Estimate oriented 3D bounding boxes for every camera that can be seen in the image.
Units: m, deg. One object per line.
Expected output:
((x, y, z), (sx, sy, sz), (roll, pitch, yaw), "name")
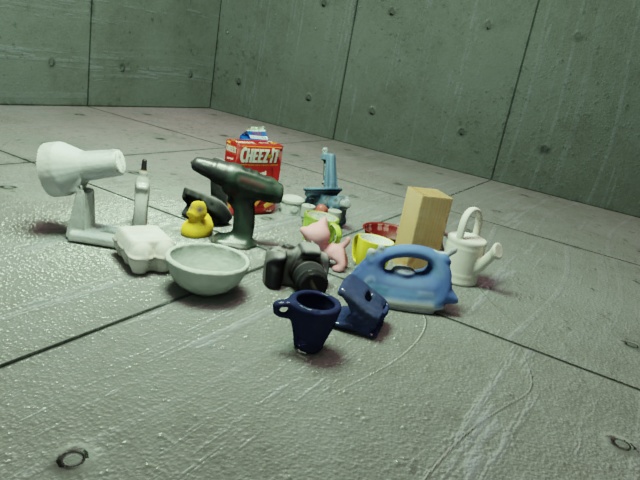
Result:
((-0.041, 0.062, 1.213), (0.143, 0.101, 0.136), (5, 18, -15), "camera")

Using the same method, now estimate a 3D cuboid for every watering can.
((0.375, 0.013, 1.441), (0.172, 0.194, 0.101), (17, 19, 21), "watering can")

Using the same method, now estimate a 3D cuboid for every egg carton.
((-0.372, 0.017, 1.217), (0.107, 0.069, 0.149), (-4, 23, -37), "egg carton")

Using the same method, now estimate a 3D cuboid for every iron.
((0.175, 0.069, 1.246), (0.258, 0.141, 0.118), (7, 18, -10), "iron")

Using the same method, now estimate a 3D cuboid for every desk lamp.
((-0.519, -0.108, 1.283), (0.203, 0.213, 0.118), (9, 18, -2), "desk lamp")

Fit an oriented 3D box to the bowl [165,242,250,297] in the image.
((-0.226, 0.066, 1.140), (0.167, 0.075, 0.167), (9, 18, -3), "bowl")

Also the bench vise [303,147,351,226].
((0.039, -0.162, 1.748), (0.206, 0.220, 0.122), (23, 22, 35), "bench vise")

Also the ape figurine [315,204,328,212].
((0.001, -0.055, 1.611), (0.076, 0.092, 0.077), (-4, 23, -37), "ape figurine")

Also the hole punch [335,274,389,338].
((0.083, 0.124, 1.109), (0.101, 0.091, 0.109), (14, 18, 12), "hole punch")

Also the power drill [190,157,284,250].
((-0.209, -0.088, 1.404), (0.230, 0.208, 0.075), (6, 18, -13), "power drill")

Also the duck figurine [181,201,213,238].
((-0.309, -0.058, 1.457), (0.077, 0.086, 0.105), (15, 18, 15), "duck figurine")

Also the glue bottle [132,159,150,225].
((-0.440, -0.116, 1.417), (0.037, 0.173, 0.078), (4, 19, -18), "glue bottle")

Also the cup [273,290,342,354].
((-0.027, 0.144, 0.978), (0.118, 0.095, 0.091), (4, 19, -19), "cup")

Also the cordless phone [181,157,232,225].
((-0.302, -0.141, 1.553), (0.147, 0.185, 0.094), (20, 20, 29), "cordless phone")

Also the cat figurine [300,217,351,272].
((0.013, 0.005, 1.390), (0.127, 0.118, 0.067), (12, 18, 7), "cat figurine")
